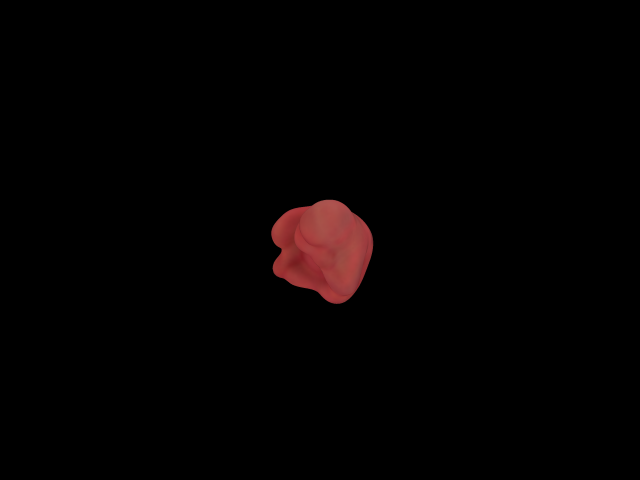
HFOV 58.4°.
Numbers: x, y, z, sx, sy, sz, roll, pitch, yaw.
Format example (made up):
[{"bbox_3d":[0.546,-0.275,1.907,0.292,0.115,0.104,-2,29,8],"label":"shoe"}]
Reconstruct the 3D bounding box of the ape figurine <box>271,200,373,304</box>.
[{"bbox_3d":[0.004,0.001,0.400,0.076,0.092,0.077,-22,65,-10],"label":"ape figurine"}]
